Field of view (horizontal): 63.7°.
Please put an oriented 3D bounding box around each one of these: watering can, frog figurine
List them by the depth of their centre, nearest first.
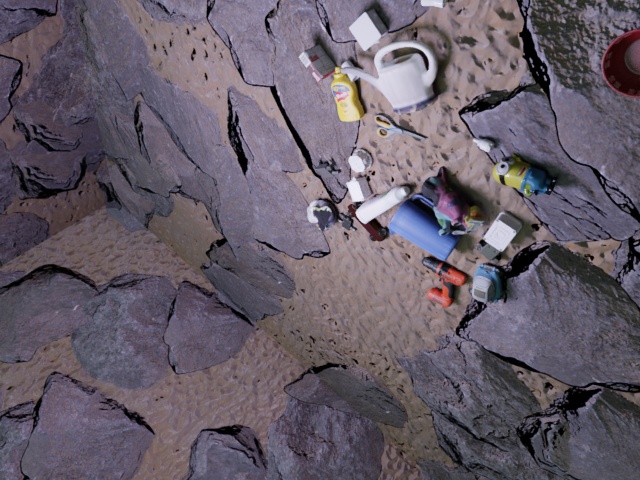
[{"bbox_3d":[0.229,-0.497,1.614,0.347,0.106,0.221,-2,122,47],"label":"watering can"},{"bbox_3d":[0.007,-0.114,2.257,0.137,0.122,0.160,45,-178,-9],"label":"frog figurine"}]
